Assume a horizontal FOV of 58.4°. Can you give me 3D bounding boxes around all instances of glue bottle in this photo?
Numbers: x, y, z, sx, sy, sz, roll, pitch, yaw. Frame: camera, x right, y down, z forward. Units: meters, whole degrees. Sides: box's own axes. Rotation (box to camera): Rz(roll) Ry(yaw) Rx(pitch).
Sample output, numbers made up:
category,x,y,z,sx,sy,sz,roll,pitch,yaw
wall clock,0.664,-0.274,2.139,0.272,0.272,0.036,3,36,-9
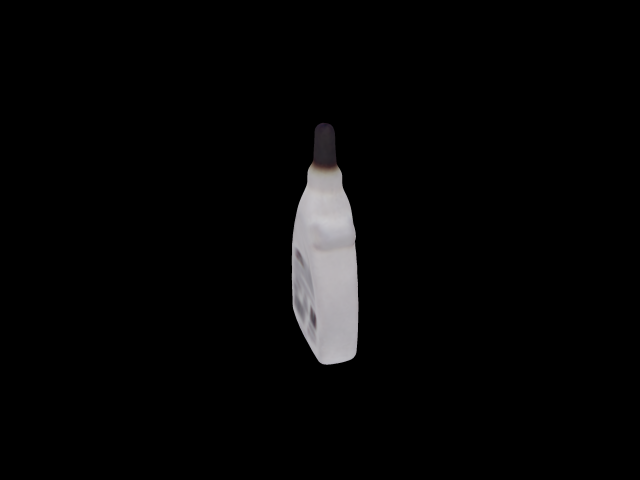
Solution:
category,x,y,z,sx,sy,sz,roll,pitch,yaw
glue bottle,0.004,0.001,0.400,0.037,0.173,0.078,-11,35,-15
